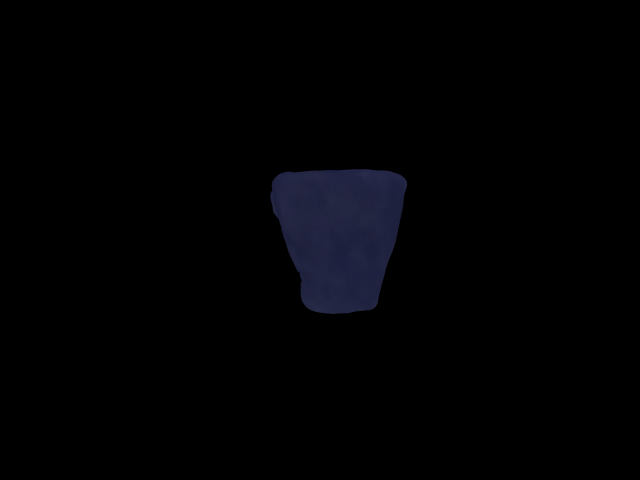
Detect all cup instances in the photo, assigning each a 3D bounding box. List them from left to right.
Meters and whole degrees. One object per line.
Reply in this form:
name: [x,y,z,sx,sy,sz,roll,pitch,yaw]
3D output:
cup: [0.004,0.001,0.400,0.092,0.095,0.117,-2,3,-43]
